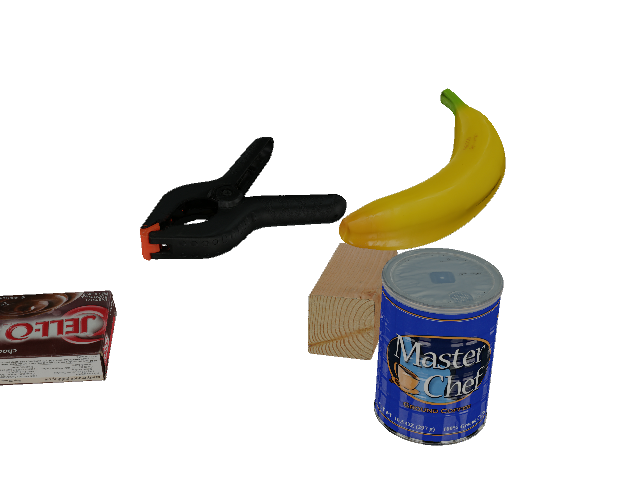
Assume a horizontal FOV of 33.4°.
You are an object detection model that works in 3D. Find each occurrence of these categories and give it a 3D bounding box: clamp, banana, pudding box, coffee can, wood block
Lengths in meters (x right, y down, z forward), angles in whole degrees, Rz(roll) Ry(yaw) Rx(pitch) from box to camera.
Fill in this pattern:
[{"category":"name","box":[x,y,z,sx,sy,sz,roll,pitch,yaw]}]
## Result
[{"category":"clamp","box":[-0.078,-0.034,0.893,0.171,0.039,0.120,-17,38,-23]},{"category":"banana","box":[0.079,-0.038,0.700,0.070,0.037,0.197,20,37,16]},{"category":"pudding box","box":[-0.244,0.087,0.955,0.113,0.039,0.090,-4,33,-2]},{"category":"coffee can","box":[0.101,0.091,0.930,0.103,0.140,0.103,1,28,-1]},{"category":"wood block","box":[0.049,0.082,1.511,0.091,0.090,0.206,5,21,11]}]
